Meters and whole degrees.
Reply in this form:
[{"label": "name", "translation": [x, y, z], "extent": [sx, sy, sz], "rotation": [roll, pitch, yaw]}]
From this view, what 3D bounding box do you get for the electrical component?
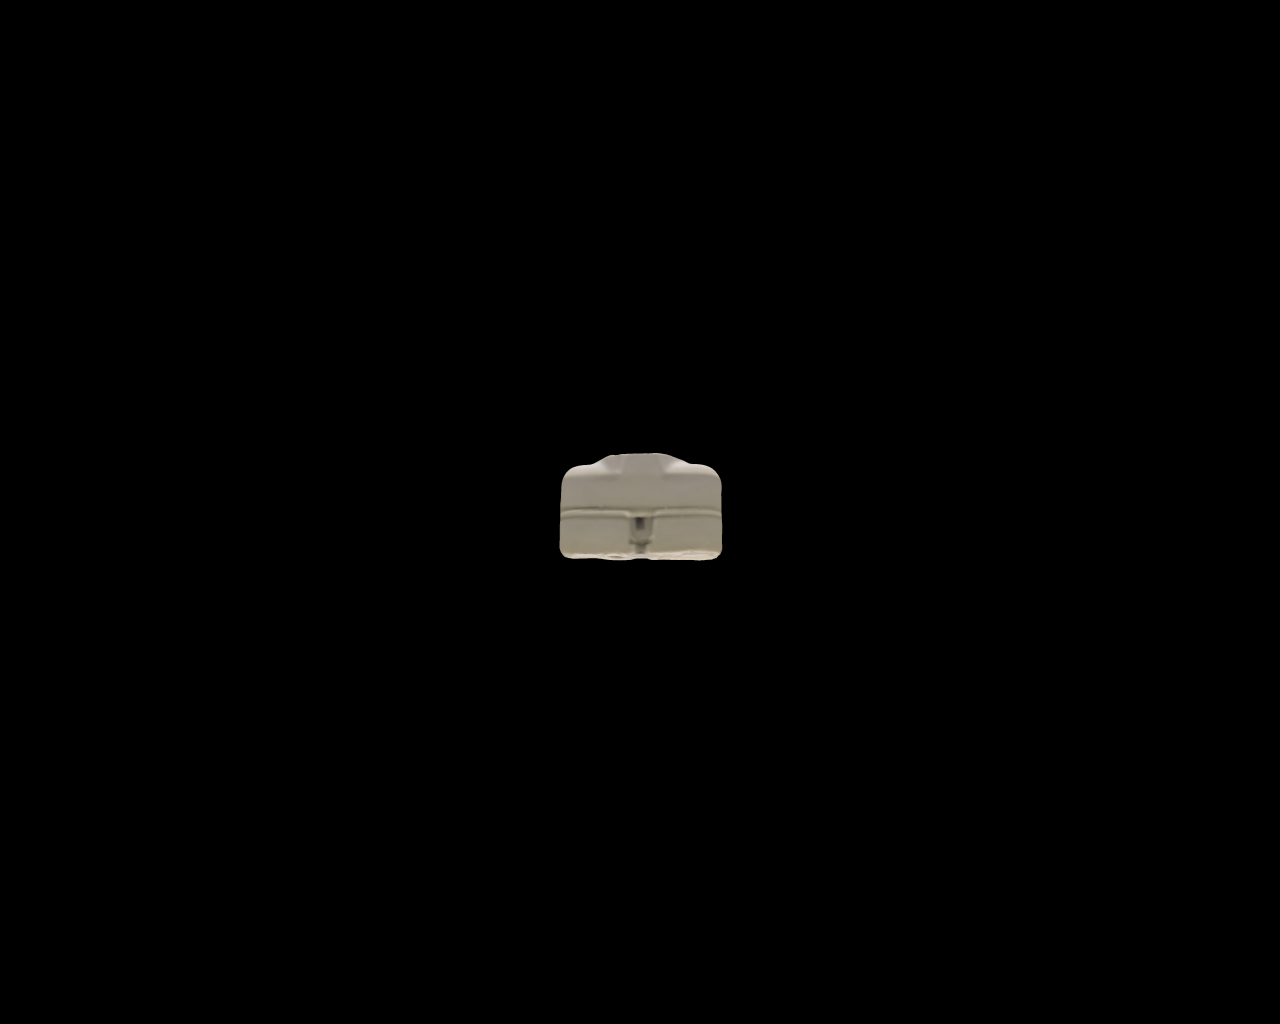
[{"label": "electrical component", "translation": [0.001, -0.003, 0.650], "extent": [0.095, 0.059, 0.053], "rotation": [0, -7, 0]}]
